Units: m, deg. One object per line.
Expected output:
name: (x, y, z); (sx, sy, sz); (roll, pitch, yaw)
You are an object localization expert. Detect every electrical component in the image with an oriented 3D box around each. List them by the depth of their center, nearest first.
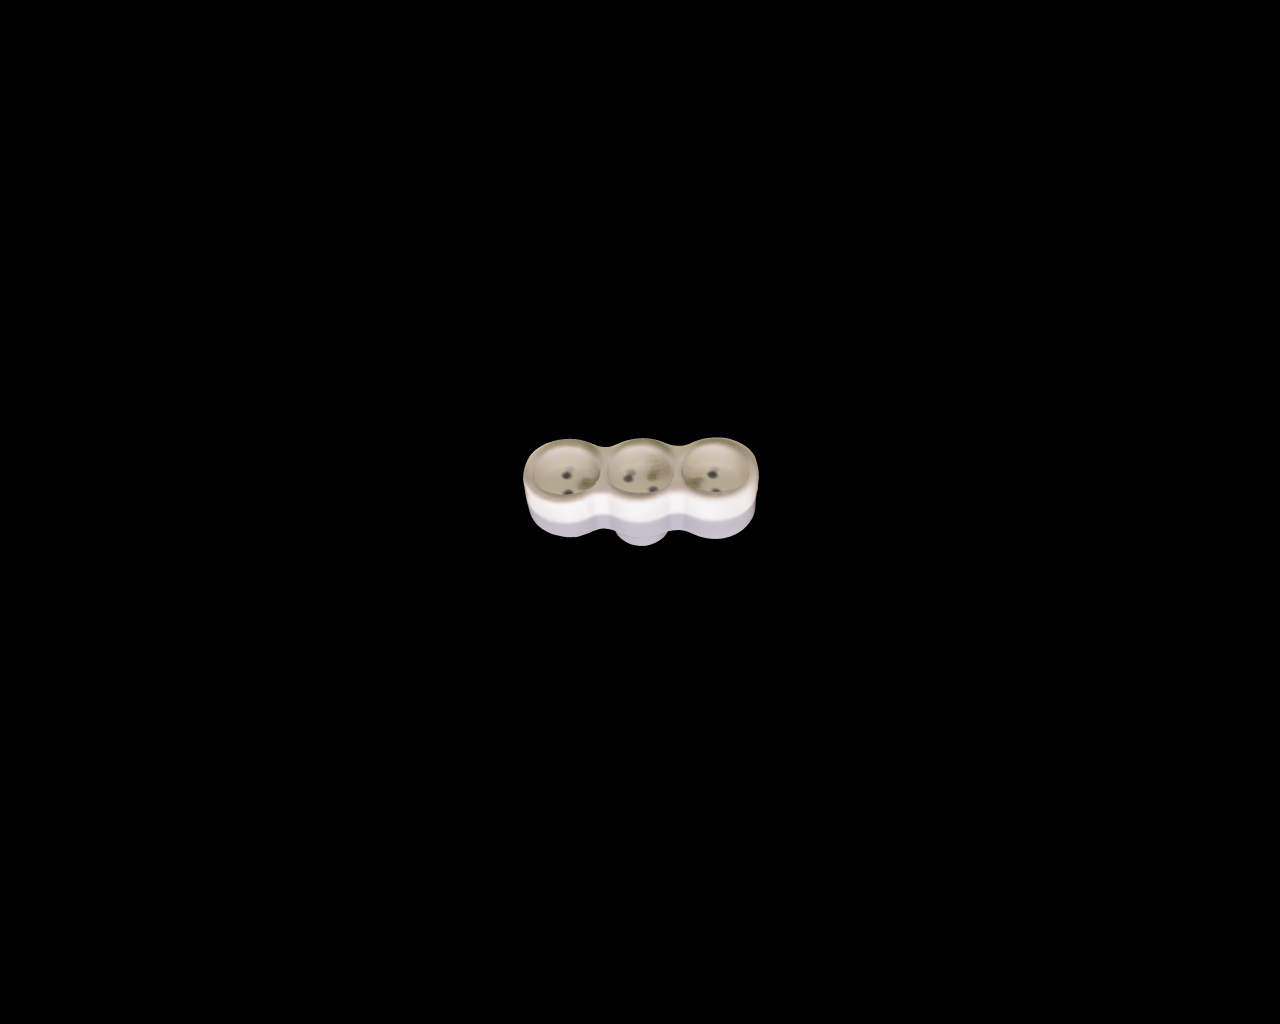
electrical component: (0.001, -0.003, 0.650); (0.138, 0.052, 0.073); (0, -39, 0)
